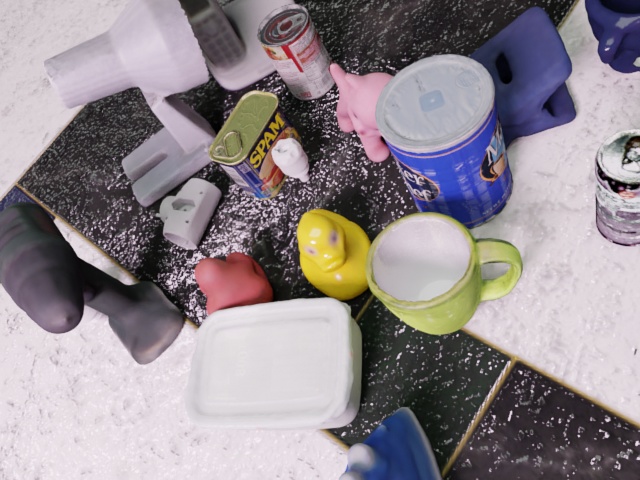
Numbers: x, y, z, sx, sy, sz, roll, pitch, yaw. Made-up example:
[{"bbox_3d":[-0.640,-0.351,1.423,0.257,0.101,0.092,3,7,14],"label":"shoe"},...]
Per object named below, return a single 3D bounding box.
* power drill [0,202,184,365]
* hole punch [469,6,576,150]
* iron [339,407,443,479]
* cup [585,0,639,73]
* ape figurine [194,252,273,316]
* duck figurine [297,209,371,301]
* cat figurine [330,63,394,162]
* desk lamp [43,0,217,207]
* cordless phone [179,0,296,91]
[{"bbox_3d":[-0.238,0.051,0.588,0.228,0.209,0.076,35,81,36],"label":"power drill"},{"bbox_3d":[0.197,-0.162,0.581,0.101,0.091,0.108,-18,56,15],"label":"hole punch"},{"bbox_3d":[0.028,0.232,0.398,0.118,0.142,0.258,-3,61,24],"label":"iron"},{"bbox_3d":[0.299,-0.197,0.550,0.091,0.095,0.118,25,74,34],"label":"cup"},{"bbox_3d":[-0.096,0.045,0.597,0.075,0.092,0.078,27,76,35],"label":"ape figurine"},{"bbox_3d":[0.005,0.002,0.578,0.077,0.086,0.104,-30,53,7],"label":"duck figurine"},{"bbox_3d":[0.053,-0.152,0.626,0.067,0.118,0.127,-39,53,0],"label":"cat figurine"},{"bbox_3d":[-0.211,-0.176,0.705,0.203,0.214,0.117,-37,53,2],"label":"desk lamp"},{"bbox_3d":[-0.111,-0.301,0.749,0.147,0.186,0.094,-29,53,7],"label":"cordless phone"}]
